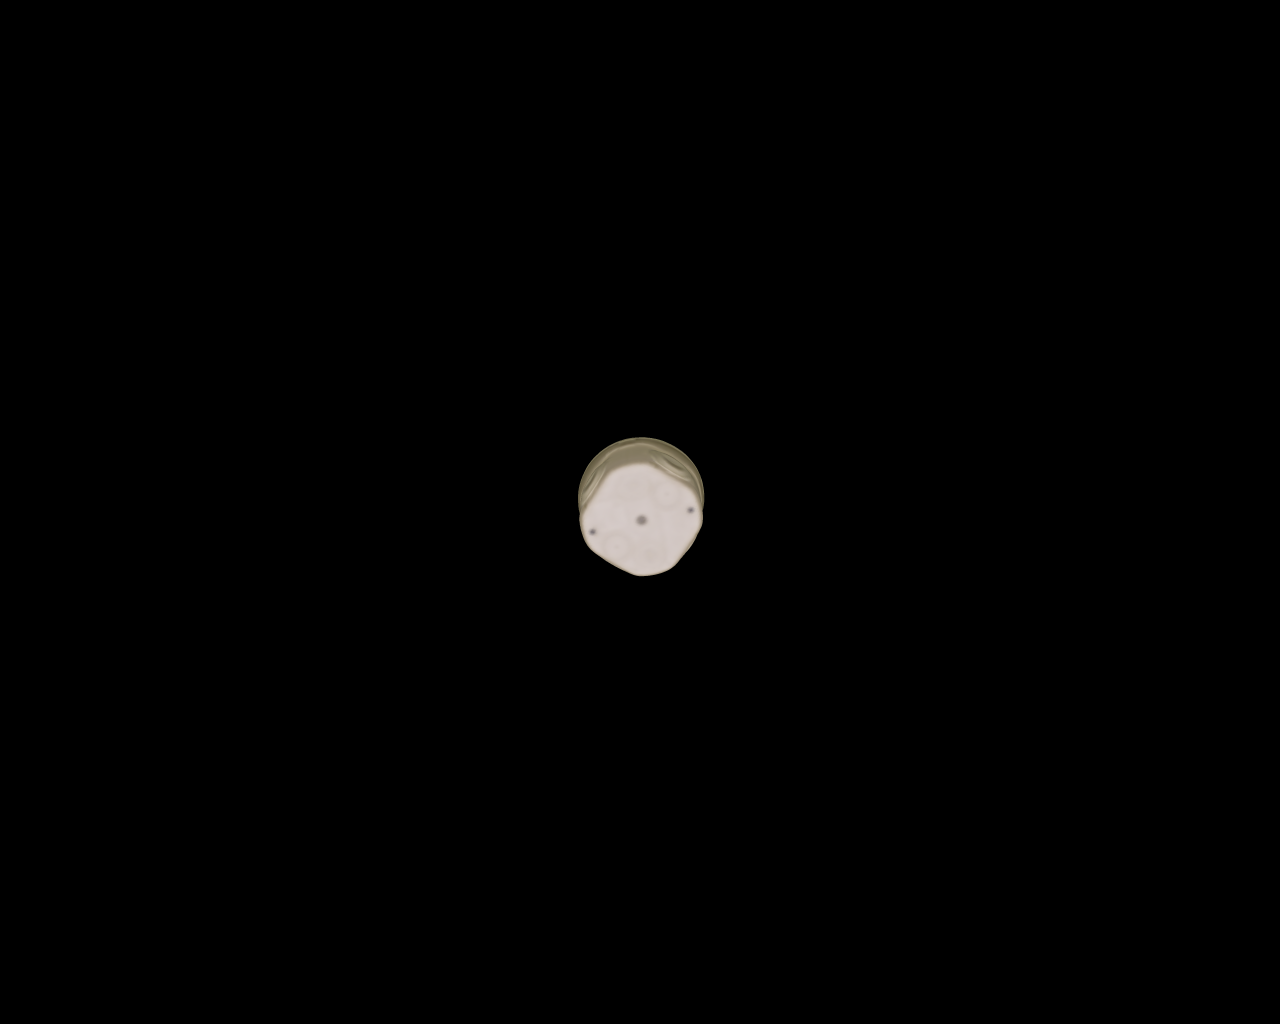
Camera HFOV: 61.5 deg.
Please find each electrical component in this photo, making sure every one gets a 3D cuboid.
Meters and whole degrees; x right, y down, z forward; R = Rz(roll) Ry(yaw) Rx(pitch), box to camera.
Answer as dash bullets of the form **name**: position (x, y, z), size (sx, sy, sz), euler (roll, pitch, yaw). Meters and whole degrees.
- **electrical component**: position (0.001, -0.003, 0.650), size (0.080, 0.080, 0.051), euler (0, 18, 0)
